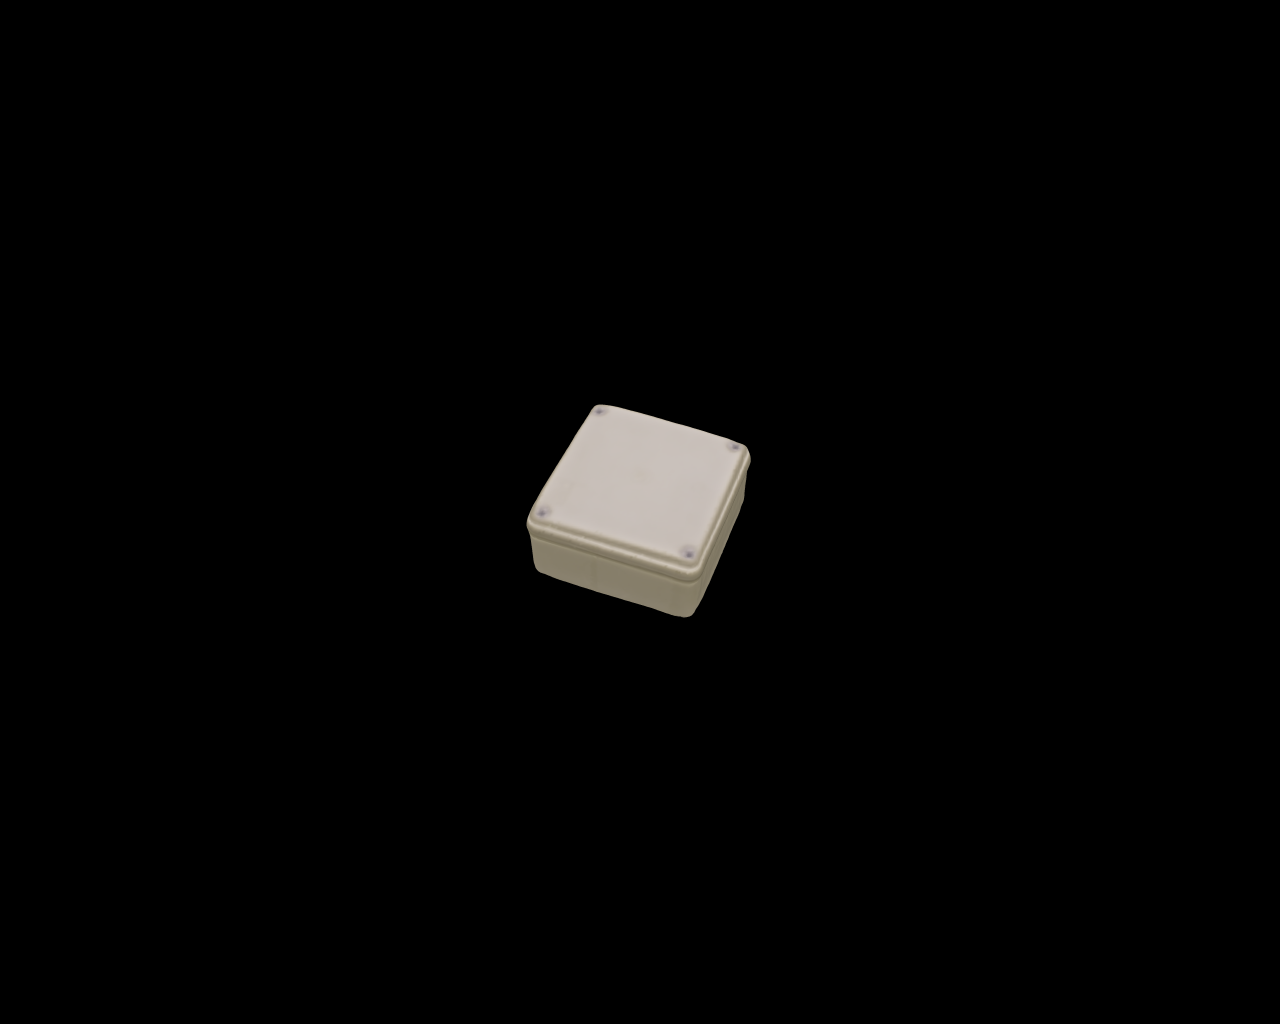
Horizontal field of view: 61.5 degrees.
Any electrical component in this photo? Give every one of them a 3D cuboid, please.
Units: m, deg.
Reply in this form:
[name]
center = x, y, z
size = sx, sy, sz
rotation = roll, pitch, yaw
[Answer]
[electrical component]
center = 0.001, -0.003, 0.650
size = 0.109, 0.109, 0.056
rotation = 17, -39, 14
